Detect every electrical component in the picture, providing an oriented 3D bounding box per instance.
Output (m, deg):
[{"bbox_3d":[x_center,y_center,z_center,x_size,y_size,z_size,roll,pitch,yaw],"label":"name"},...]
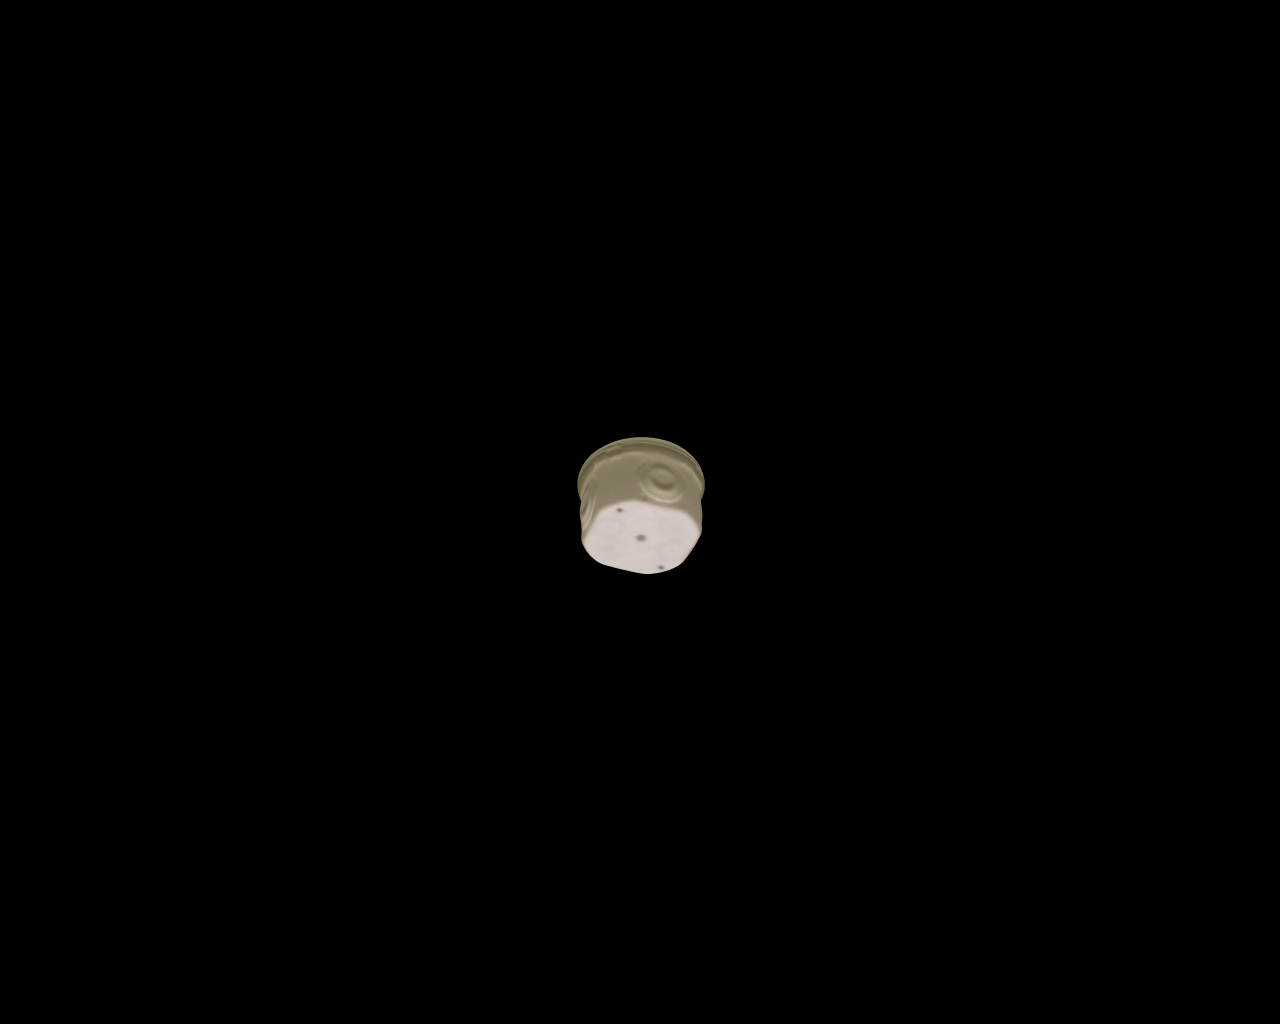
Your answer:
[{"bbox_3d":[0.001,-0.003,0.650,0.080,0.051,0.080,0,-42,0],"label":"electrical component"}]
